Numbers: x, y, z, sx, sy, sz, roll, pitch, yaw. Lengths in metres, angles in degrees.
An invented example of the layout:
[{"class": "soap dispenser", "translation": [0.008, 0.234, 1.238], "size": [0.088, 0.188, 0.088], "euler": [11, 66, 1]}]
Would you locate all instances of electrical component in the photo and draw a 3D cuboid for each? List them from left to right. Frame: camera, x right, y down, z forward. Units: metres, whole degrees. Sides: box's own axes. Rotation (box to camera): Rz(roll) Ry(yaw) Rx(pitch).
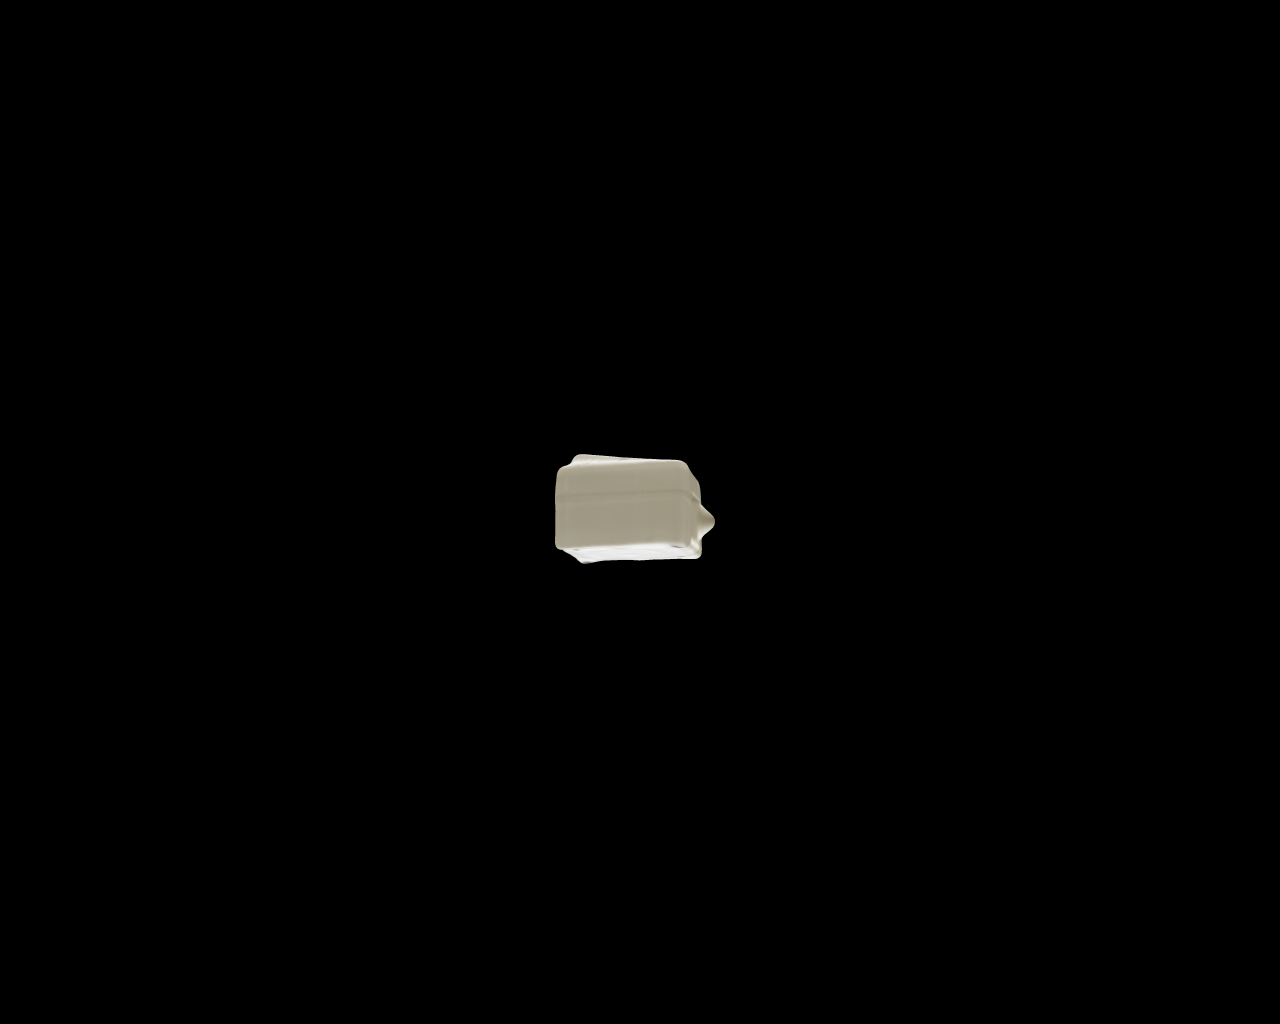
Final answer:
[{"class": "electrical component", "translation": [0.001, -0.003, 0.650], "size": [0.096, 0.061, 0.061], "euler": [-2, -11, 12]}]
